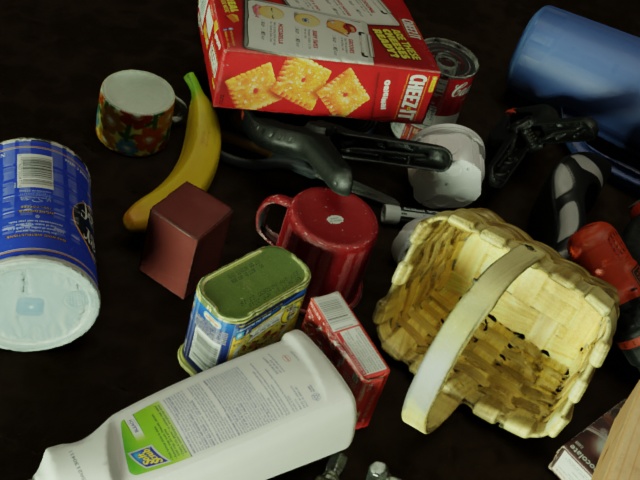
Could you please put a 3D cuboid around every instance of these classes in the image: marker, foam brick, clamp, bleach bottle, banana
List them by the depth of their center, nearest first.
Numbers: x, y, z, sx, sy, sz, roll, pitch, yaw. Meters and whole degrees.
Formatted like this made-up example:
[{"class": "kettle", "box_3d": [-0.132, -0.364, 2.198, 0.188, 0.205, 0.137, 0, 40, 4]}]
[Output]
[{"class": "bleach bottle", "box_3d": [-0.103, 0.145, 0.769, 0.250, 0.068, 0.103, -16, 40, -27]}, {"class": "foam brick", "box_3d": [-0.114, 0.000, 0.905, 0.051, 0.078, 0.052, 34, 44, 14]}, {"class": "banana", "box_3d": [-0.129, -0.068, 0.989, 0.069, 0.037, 0.197, 36, 45, -25]}, {"class": "clamp", "box_3d": [0.010, -0.093, 1.011, 0.164, 0.036, 0.210, -10, 28, -42]}, {"class": "marker", "box_3d": [0.120, -0.018, 1.050, 0.121, 0.020, 0.020, 7, 43, -12]}, {"class": "clamp", "box_3d": [0.229, -0.113, 1.122, 0.120, 0.039, 0.171, -19, 22, 15]}]

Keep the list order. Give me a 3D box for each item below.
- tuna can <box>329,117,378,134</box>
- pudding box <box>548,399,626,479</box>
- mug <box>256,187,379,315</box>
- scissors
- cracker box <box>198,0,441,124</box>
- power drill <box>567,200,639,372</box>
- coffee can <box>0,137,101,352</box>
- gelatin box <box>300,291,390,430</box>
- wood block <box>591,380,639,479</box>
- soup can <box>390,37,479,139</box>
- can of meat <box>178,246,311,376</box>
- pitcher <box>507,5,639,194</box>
[{"class": "tuna can", "box_3d": [0.015, -0.125, 1.115, 0.086, 0.034, 0.086, 10, 43, -9]}, {"class": "pudding box", "box_3d": [0.255, 0.194, 0.858, 0.089, 0.039, 0.114, -25, 56, -36]}, {"class": "mug", "box_3d": [-0.006, 0.001, 0.938, 0.117, 0.082, 0.093, 35, 45, 17]}, {"class": "scissors", "box_3d": [-0.015, -0.086, 1.077, 0.201, 0.016, 0.096, 13, 42, -6]}, {"class": "cracker box", "box_3d": [-0.008, -0.191, 1.061, 0.213, 0.072, 0.164, 4, 39, -17]}, {"class": "power drill", "box_3d": [0.316, 0.044, 0.995, 0.187, 0.057, 0.184, -34, 96, -51]}, {"class": "coffee can", "box_3d": [-0.229, 0.002, 0.844, 0.102, 0.103, 0.140, 2, 44, -18]}, {"class": "gelatin box", "box_3d": [0.015, 0.098, 0.850, 0.030, 0.073, 0.089, -12, 51, -28]}, {"class": "wood block", "box_3d": [0.229, 0.210, 0.756, 0.090, 0.091, 0.205, 24, 57, 13]}, {"class": "soup can", "box_3d": [0.119, -0.153, 1.129, 0.068, 0.102, 0.068, 10, 43, -9]}, {"class": "can of meat", "box_3d": [-0.059, 0.061, 0.856, 0.057, 0.084, 0.101, 41, 47, 23]}, {"class": "pitcher", "box_3d": [0.336, -0.164, 1.211, 0.243, 0.145, 0.149, 27, 31, 15]}]
